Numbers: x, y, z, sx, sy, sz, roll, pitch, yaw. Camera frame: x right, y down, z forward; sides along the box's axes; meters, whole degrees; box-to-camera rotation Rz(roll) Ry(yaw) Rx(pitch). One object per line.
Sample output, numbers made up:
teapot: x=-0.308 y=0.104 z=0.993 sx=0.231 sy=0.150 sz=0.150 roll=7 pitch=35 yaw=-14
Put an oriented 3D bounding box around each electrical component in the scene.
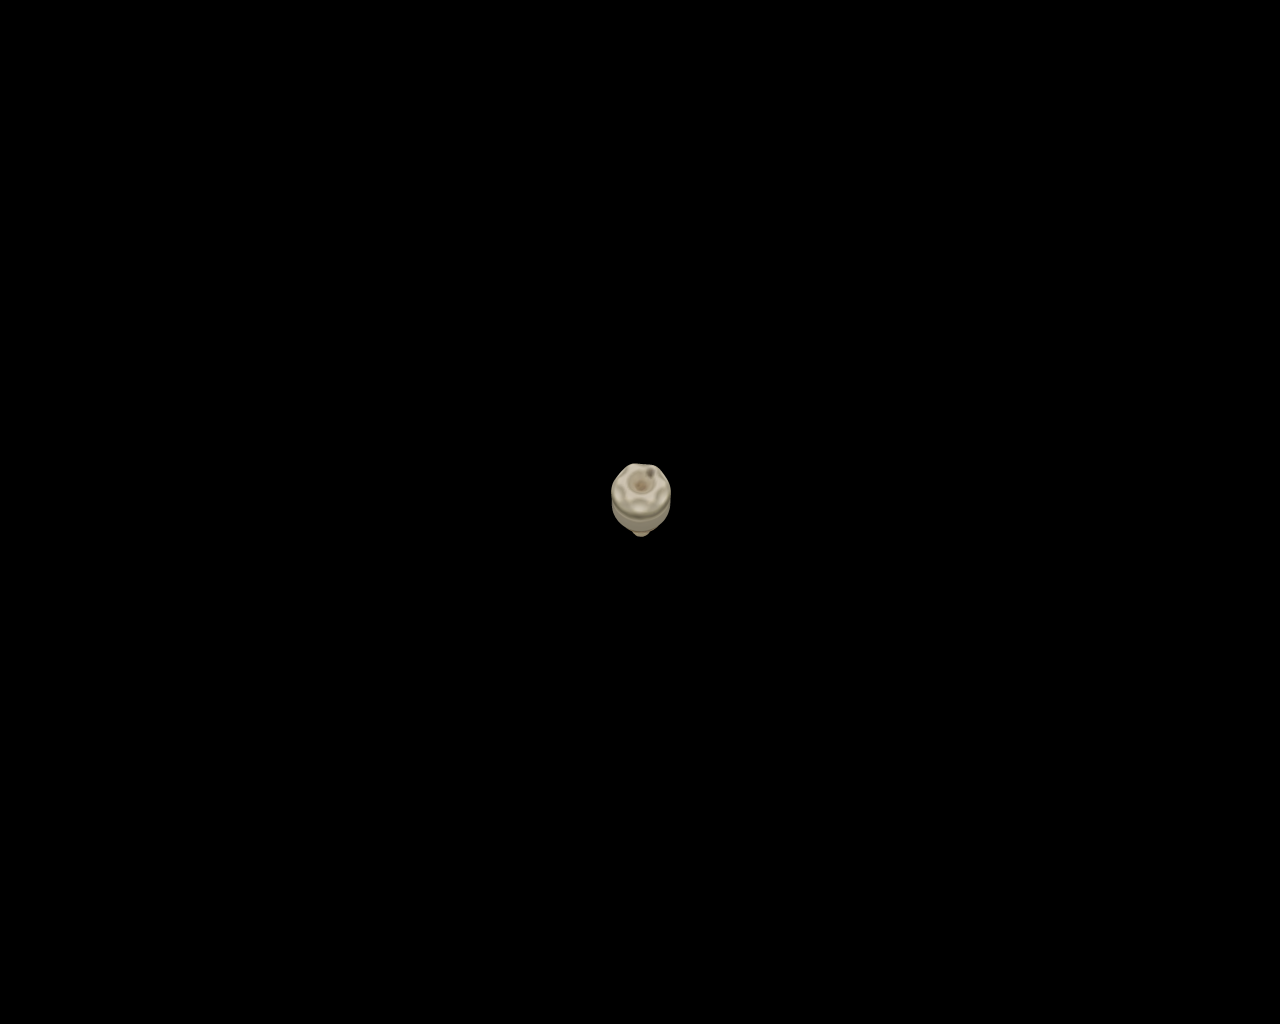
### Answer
electrical component: x=0.001 y=-0.003 z=0.650 sx=0.035 sy=0.035 sz=0.061 roll=0 pitch=-30 yaw=0
